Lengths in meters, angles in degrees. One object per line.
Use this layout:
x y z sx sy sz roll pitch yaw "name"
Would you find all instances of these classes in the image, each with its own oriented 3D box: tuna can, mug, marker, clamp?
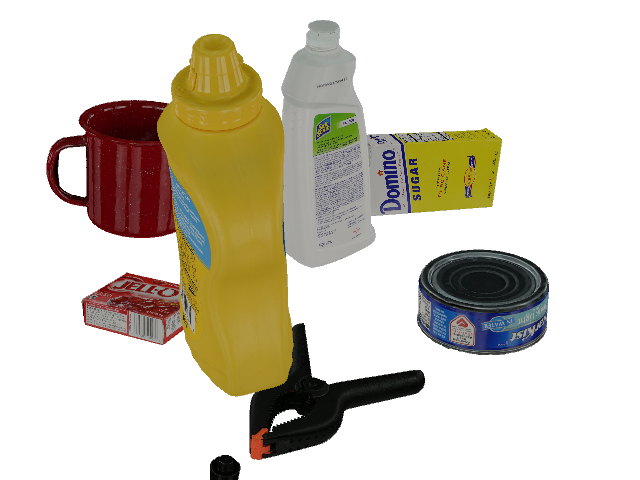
0.107 0.039 0.702 0.086 0.034 0.086 -1 26 0 "tuna can"
-0.149 -0.053 0.812 0.117 0.081 0.093 -4 28 -20 "mug"
-0.065 0.185 0.683 0.020 0.121 0.020 6 31 -4 "marker"
0.002 0.160 1.084 0.165 0.036 0.209 15 30 21 "clamp"

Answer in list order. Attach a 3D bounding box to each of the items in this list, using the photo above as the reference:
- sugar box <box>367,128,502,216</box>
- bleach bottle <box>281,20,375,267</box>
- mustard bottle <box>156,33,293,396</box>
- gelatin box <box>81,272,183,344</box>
0.128 -0.082 1.286 0.176 0.093 0.048 -7 26 -22 "sugar box"
0.008 -0.099 1.065 0.102 0.251 0.068 -24 41 -31 "bleach bottle"
-0.047 -0.016 0.530 0.058 0.192 0.096 -12 45 -12 "mustard bottle"
-0.163 0.061 0.989 0.089 0.030 0.073 12 23 22 "gelatin box"
